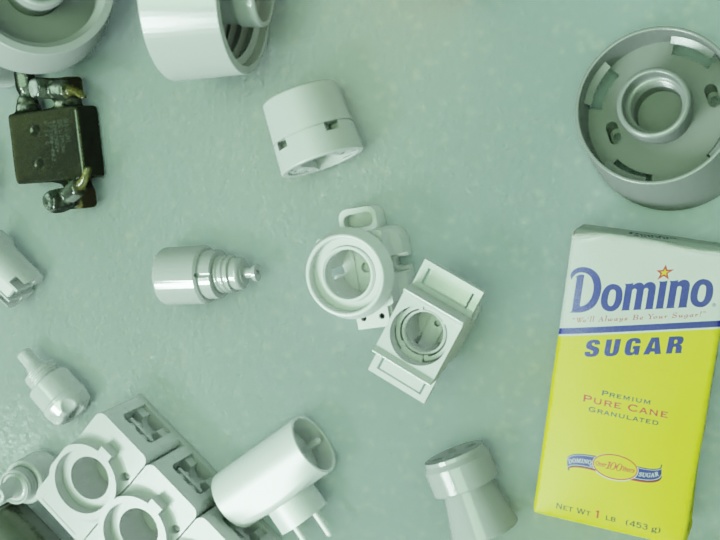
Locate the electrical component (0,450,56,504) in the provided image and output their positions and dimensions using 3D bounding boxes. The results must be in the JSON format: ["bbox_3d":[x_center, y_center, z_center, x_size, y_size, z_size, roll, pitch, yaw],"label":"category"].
[{"bbox_3d":[-0.249,0.157,0.797,0.035,0.061,0.035,3,99,20],"label":"electrical component"}]

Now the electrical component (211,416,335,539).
[{"bbox_3d":[-0.049,0.152,0.732,0.077,0.043,0.079,-37,84,21],"label":"electrical component"}]

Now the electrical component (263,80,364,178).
[{"bbox_3d":[-0.031,-0.090,0.686,0.055,0.055,0.047,-20,87,22],"label":"electrical component"}]

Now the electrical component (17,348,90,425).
[{"bbox_3d":[-0.230,0.083,0.794,0.061,0.035,0.035,46,110,11],"label":"electrical component"}]

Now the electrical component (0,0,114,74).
[{"bbox_3d":[-0.213,-0.187,0.705,0.108,0.060,0.108,0,91,-23],"label":"electrical component"}]

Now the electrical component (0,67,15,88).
[{"bbox_3d":[-0.299,-0.182,0.770,0.113,0.057,0.078,24,105,16],"label":"electrical component"}]

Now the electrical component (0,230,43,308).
[{"bbox_3d":[-0.263,0.000,0.793,0.046,0.040,0.040,44,110,3],"label":"electrical component"}]

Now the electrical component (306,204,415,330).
[{"bbox_3d":[0.000,0.000,0.685,0.058,0.057,0.078,-8,95,21],"label":"electrical component"}]

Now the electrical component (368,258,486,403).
[{"bbox_3d":[0.044,0.036,0.670,0.042,0.064,0.081,31,107,12],"label":"electrical component"}]

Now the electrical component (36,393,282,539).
[{"bbox_3d":[-0.145,0.176,0.761,0.150,0.062,0.089,44,109,10],"label":"electrical component"}]

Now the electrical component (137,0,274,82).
[{"bbox_3d":[-0.088,-0.172,0.669,0.060,0.108,0.108,3,99,14],"label":"electrical component"}]

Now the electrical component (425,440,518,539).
[{"bbox_3d":[0.070,0.142,0.686,0.045,0.045,0.055,-22,89,22],"label":"electrical component"}]

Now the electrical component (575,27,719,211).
[{"bbox_3d":[0.175,-0.087,0.618,0.099,0.064,0.099,-3,83,25],"label":"electrical component"}]

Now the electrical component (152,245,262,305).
[{"bbox_3d":[-0.105,0.003,0.733,0.078,0.040,0.040,-2,97,21],"label":"electrical component"}]
